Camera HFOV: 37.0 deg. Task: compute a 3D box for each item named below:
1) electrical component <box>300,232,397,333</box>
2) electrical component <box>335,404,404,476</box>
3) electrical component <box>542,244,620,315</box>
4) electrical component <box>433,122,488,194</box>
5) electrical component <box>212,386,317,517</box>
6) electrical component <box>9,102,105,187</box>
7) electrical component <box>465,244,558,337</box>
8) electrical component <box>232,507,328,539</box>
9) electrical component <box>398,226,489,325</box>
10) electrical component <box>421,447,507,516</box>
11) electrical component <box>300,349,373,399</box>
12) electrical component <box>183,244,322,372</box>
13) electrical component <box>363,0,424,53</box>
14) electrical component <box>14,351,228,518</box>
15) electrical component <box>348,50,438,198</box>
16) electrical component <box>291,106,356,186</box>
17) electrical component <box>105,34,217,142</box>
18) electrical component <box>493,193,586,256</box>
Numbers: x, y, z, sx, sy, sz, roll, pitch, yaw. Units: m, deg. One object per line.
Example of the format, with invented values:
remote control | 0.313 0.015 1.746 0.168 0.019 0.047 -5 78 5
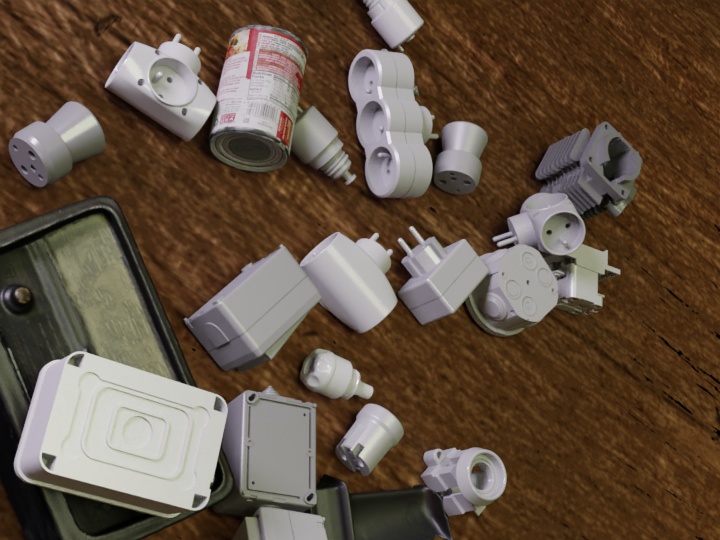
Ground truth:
electrical component | 0.000 0.000 0.913 0.077 0.044 0.079 49 53 -11
electrical component | 0.007 0.138 0.873 0.040 0.040 0.046 48 59 -11
electrical component | 0.213 0.008 1.060 0.081 0.042 0.063 18 66 -28
electrical component | 0.094 -0.105 1.016 0.045 0.045 0.055 27 61 -25
electrical component | -0.073 0.135 0.809 0.062 0.061 0.096 15 58 -28
electrical component | -0.223 -0.092 0.790 0.055 0.045 0.045 -42 99 -37
electrical component | 0.140 0.018 1.000 0.080 0.051 0.080 12 67 -31
electrical component | -0.068 0.221 0.762 0.061 0.096 0.061 17 35 -30
electrical component | 0.063 -0.003 0.956 0.076 0.047 0.065 51 53 -9
electrical component | 0.090 0.176 0.906 0.048 0.055 0.066 -40 98 -37
electrical component | -0.016 0.089 0.876 0.061 0.035 0.035 27 60 -27
electrical component | -0.076 0.029 0.839 0.061 0.062 0.096 53 53 -8
electrical component | 0.026 -0.246 1.020 0.078 0.040 0.040 49 53 -10
electrical component | -0.150 0.105 0.674 0.113 0.057 0.078 22 64 -27
electrical component | 0.041 -0.132 0.983 0.074 0.052 0.138 -2 75 -35
electrical component | -0.034 -0.105 0.929 0.078 0.040 0.040 46 54 -13
electrical component | -0.152 -0.155 0.862 0.077 0.044 0.079 33 58 -21
electrical component | 0.167 -0.039 1.030 0.079 0.077 0.044 -19 108 -1
